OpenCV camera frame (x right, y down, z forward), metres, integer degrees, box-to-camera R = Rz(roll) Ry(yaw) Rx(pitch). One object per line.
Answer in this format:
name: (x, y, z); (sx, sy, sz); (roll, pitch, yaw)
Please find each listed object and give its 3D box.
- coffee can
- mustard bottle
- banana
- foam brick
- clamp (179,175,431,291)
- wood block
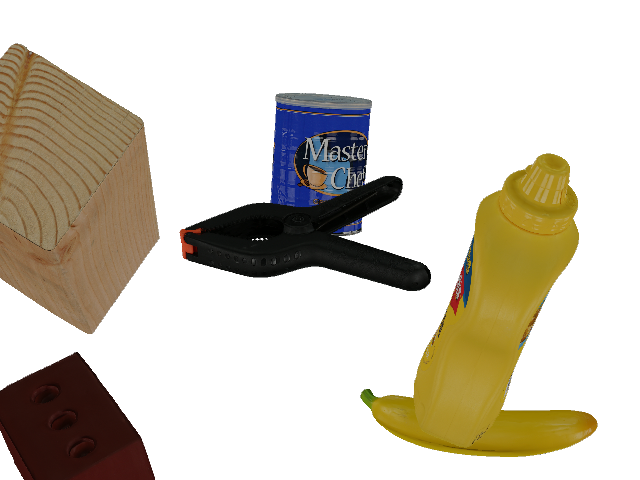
coffee can: (-0.001, -0.083, 1.143); (0.103, 0.140, 0.103); (4, 12, -1)
mustard bottle: (0.105, 0.028, 0.619); (0.058, 0.192, 0.096); (21, 43, 8)
banana: (0.127, 0.148, 0.870); (0.198, 0.037, 0.069); (7, 28, 7)
foam brick: (-0.123, 0.106, 0.533); (0.052, 0.051, 0.078); (-26, 42, -24)
clamp: (-0.014, -0.009, 0.923); (0.210, 0.036, 0.164); (0, 31, 3)
wood block: (-0.165, -0.021, 0.667); (0.090, 0.090, 0.206); (32, -17, 5)
